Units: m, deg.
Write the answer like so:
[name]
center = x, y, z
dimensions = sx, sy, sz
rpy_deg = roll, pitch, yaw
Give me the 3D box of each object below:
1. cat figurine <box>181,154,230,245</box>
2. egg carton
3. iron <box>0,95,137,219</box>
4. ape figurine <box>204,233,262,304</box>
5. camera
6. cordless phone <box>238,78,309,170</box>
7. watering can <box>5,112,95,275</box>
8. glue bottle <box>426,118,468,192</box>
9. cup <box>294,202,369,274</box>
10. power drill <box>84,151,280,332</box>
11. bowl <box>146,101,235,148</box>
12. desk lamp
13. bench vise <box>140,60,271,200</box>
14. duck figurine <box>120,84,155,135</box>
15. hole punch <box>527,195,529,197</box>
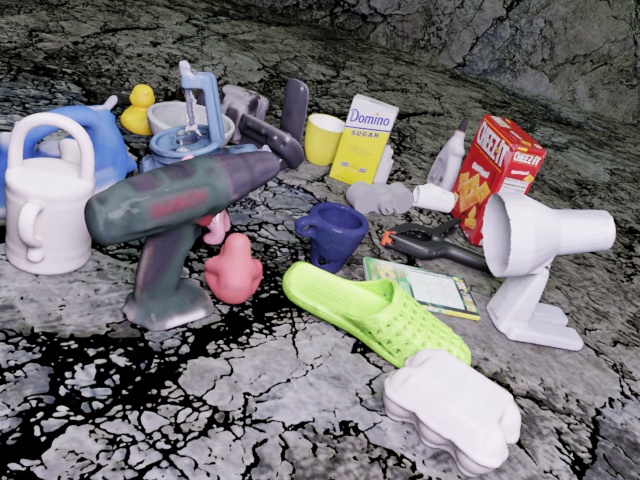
[cat figurine]
center = -0.191, -0.067, 0.855
dimensions = 0.128, 0.118, 0.067
rpy_deg = 14, 29, -6
[egg carton]
center = 0.148, 0.189, 0.645
dimensions = 0.150, 0.069, 0.107
rpy_deg = 32, 32, 24
[iron]
center = -0.387, -0.128, 0.832
dimensions = 0.118, 0.141, 0.259
rpy_deg = 27, 30, 17
[ape figurine]
center = -0.111, 0.032, 0.755
dimensions = 0.078, 0.092, 0.076
rpy_deg = 12, 29, -9
[camera]
center = -0.200, -0.299, 1.269
dimensions = 0.136, 0.101, 0.143
rpy_deg = 23, 29, 10
[cordless phone]
center = -0.087, -0.245, 1.149
dimensions = 0.147, 0.185, 0.094
rpy_deg = 29, 31, 21
[watering can]
center = -0.330, -0.067, 0.703
dimensions = 0.101, 0.194, 0.172
rpy_deg = -1, 34, -29
[glue bottle]
center = 0.288, -0.184, 1.257
dimensions = 0.037, 0.173, 0.078
rpy_deg = 5, 31, -21
[cup]
center = 0.008, 0.003, 0.865
dimensions = 0.118, 0.095, 0.091
rpy_deg = -3, 35, -31
[power drill]
center = -0.158, -0.003, 0.670
dimensions = 0.230, 0.208, 0.075
rpy_deg = -14, 41, -43
[bowl]
center = -0.251, -0.202, 1.102
dimensions = 0.167, 0.075, 0.167
rpy_deg = 13, 29, -7
[desk lamp]
center = 0.322, 0.039, 0.848
dimensions = 0.203, 0.213, 0.118
rpy_deg = 11, 29, -10
[bench vise]
center = -0.181, -0.180, 0.950
dimensions = 0.208, 0.220, 0.121
rpy_deg = -3, 35, -32
[duck figurine]
center = -0.354, -0.265, 1.143
dimensions = 0.078, 0.086, 0.104
rpy_deg = -4, 35, -33
[hole punch]
center = 0.419, -0.089, 1.247
dimensions = 0.101, 0.091, 0.109
rpy_deg = 20, 29, 6
